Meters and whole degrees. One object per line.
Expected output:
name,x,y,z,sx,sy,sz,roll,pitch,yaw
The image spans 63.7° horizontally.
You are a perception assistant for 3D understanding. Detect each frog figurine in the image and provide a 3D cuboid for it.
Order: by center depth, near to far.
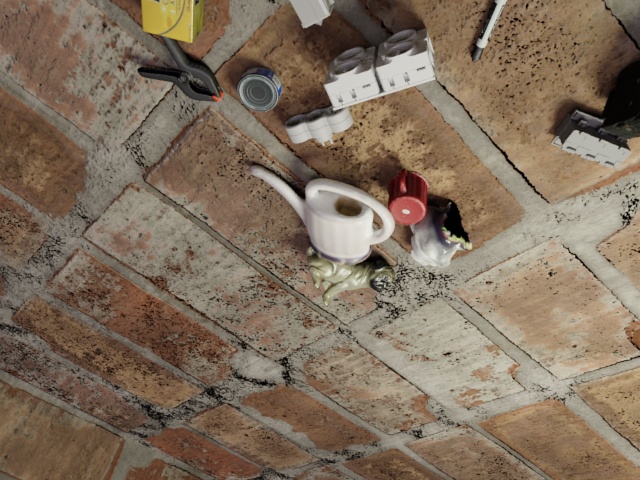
frog figurine,0.247,0.001,1.167,0.157,0.124,0.138,-37,83,45

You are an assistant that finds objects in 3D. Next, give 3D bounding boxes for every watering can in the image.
watering can,0.004,-0.059,1.176,0.349,0.106,0.219,19,141,19
